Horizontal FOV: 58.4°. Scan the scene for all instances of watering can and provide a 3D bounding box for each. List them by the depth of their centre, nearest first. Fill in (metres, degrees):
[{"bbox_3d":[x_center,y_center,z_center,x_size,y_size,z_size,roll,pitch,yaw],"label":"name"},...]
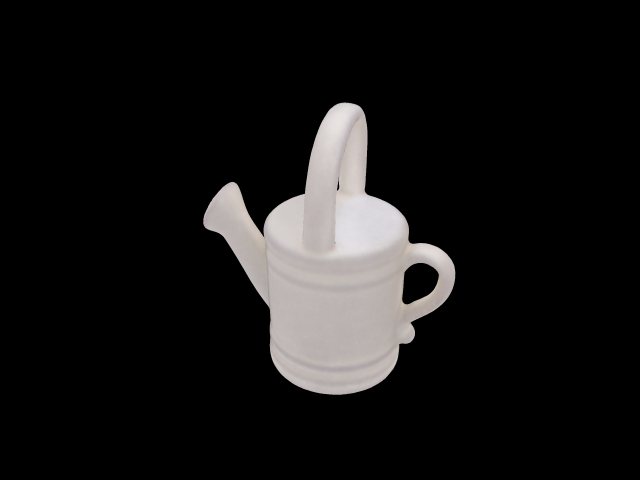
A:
[{"bbox_3d":[0.003,0.003,0.398,0.173,0.194,0.101,-1,30,-2],"label":"watering can"}]
